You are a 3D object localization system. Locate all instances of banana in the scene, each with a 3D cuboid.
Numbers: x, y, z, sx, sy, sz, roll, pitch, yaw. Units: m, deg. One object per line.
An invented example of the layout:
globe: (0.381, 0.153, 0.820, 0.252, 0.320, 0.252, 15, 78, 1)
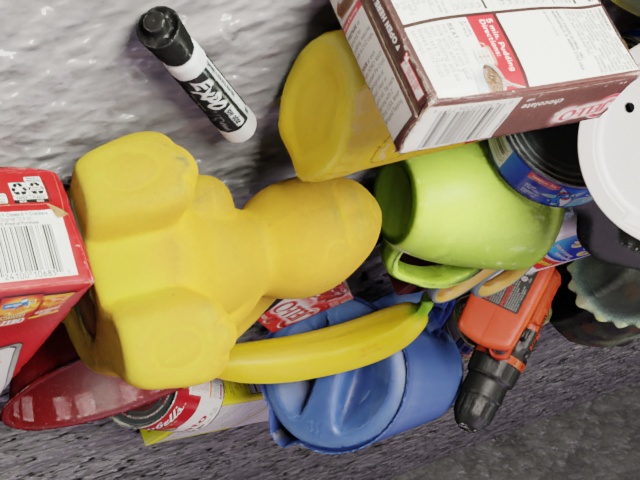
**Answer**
banana: (0.003, 0.080, 0.840, 0.198, 0.037, 0.069, -19, 139, 14)

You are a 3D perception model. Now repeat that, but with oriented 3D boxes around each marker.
marker: (-0.053, -0.072, 0.479, 0.020, 0.020, 0.121, -24, 162, 6)

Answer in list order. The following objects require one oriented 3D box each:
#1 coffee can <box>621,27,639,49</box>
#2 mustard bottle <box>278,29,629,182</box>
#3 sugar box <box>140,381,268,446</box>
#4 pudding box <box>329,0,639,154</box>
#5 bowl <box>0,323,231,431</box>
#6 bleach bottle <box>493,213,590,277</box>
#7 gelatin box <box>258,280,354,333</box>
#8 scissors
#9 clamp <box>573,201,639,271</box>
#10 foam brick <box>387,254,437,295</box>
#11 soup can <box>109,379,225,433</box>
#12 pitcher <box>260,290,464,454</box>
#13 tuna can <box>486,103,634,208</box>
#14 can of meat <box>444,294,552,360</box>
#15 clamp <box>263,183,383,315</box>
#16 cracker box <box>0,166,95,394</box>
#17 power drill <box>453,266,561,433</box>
coffee can: (0.254, -0.096, 0.630, 0.140, 0.103, 0.103, -21, 162, -5)
mustard bottle: (0.079, -0.081, 0.544, 0.191, 0.058, 0.096, -14, 160, -24)
sugar box: (-0.084, 0.151, 1.031, 0.093, 0.048, 0.175, -35, 161, 33)
pudding box: (0.069, -0.091, 0.455, 0.113, 0.090, 0.039, -11, 157, -28)
bowl: (-0.143, 0.074, 0.727, 0.162, 0.055, 0.162, -20, 162, -7)
bleach bottle: (0.207, -0.016, 0.872, 0.251, 0.068, 0.102, -22, 159, 4)
gelatin box: (-0.017, 0.038, 0.813, 0.073, 0.030, 0.089, -23, 162, 2)
scissors: (0.165, -0.011, 0.748, 0.202, 0.016, 0.096, -33, 155, 16)
clamp: (0.212, -0.032, 0.775, 0.165, 0.036, 0.209, -22, 138, 13)
foam brick: (0.087, -0.001, 0.790, 0.051, 0.053, 0.078, -7, 158, -38)
soup can: (-0.125, 0.120, 0.858, 0.068, 0.068, 0.102, -26, 162, 10)
pitcher: (0.060, 0.114, 0.981, 0.149, 0.145, 0.242, -5, 173, 22)
tuna can: (0.141, -0.063, 0.624, 0.086, 0.086, 0.034, -16, 163, -19)
can of meat: (0.186, 0.086, 1.142, 0.102, 0.057, 0.084, -19, 164, -9)
clamp: (-0.005, 0.001, 0.711, 0.171, 0.039, 0.120, -30, 162, 0)
cracker box: (-0.230, 0.046, 0.524, 0.163, 0.072, 0.214, -6, 157, -38)
power drill: (0.168, 0.083, 0.985, 0.184, 0.057, 0.187, -64, 163, -11)
